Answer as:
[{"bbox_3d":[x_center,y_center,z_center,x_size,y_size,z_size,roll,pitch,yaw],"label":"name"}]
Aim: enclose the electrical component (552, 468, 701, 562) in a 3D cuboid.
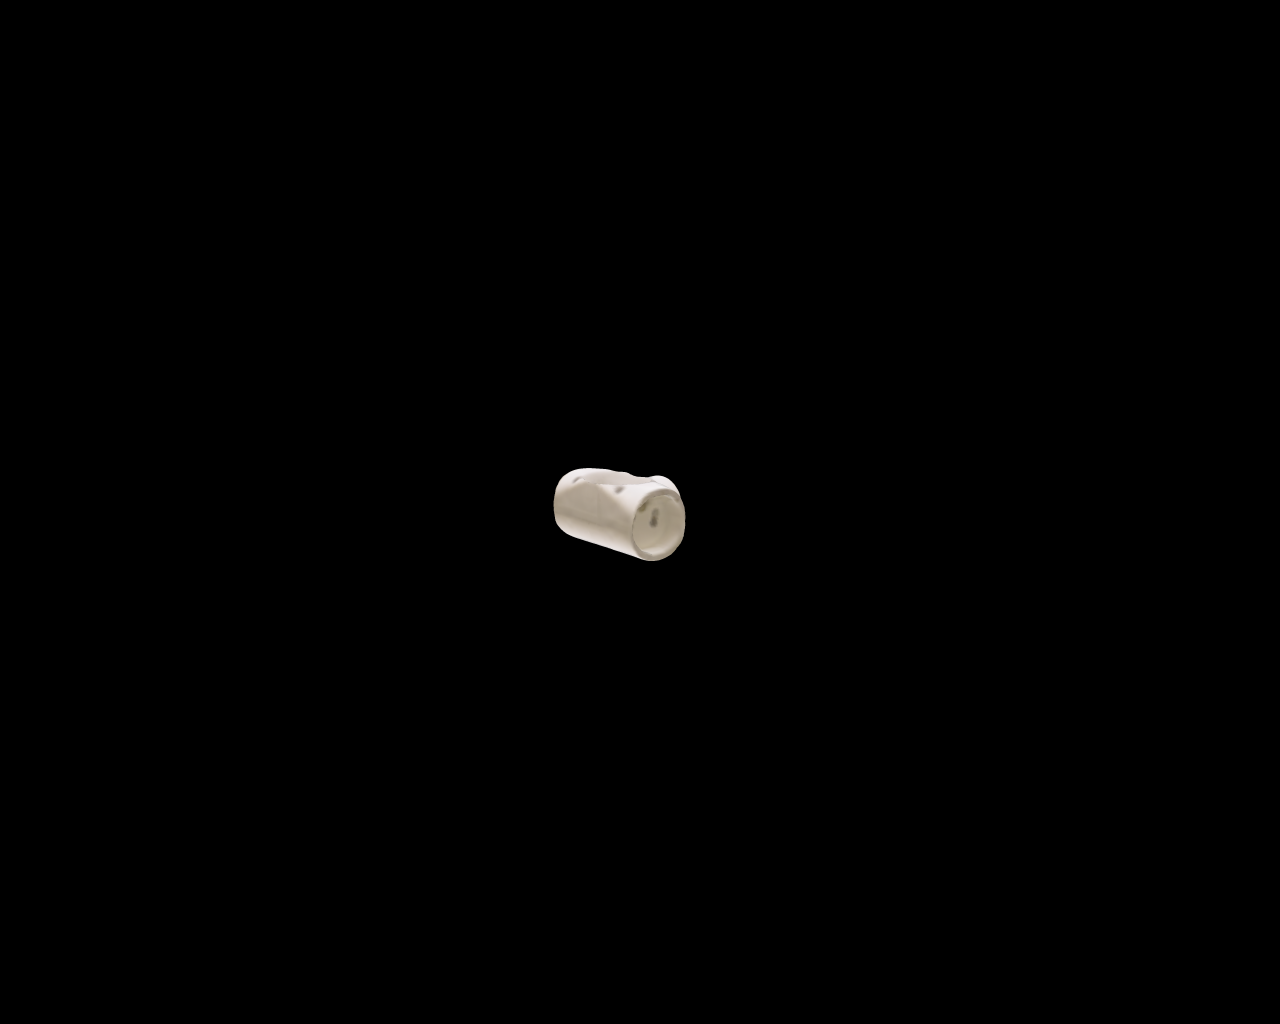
[{"bbox_3d":[0.001,-0.003,0.650,0.079,0.044,0.077,-11,17,-38],"label":"electrical component"}]
